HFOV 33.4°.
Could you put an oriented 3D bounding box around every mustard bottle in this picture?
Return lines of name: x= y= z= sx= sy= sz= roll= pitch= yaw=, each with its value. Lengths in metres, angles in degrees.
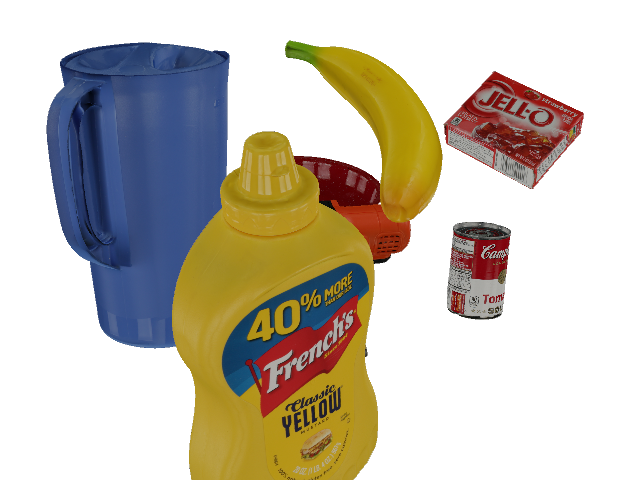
mustard bottle: x=-0.019 y=0.039 z=0.479 sx=0.096 sy=0.192 sz=0.058 roll=-23 pitch=39 yaw=-28

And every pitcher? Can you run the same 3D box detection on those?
pitcher: x=-0.144 y=-0.035 z=0.877 sx=0.149 sy=0.243 sz=0.145 roll=-6 pitch=21 yaw=-14

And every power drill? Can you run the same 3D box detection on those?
power drill: x=-0.016 y=0.045 z=0.998 sx=0.184 sy=0.188 sz=0.057 roll=-4 pitch=45 yaw=-12

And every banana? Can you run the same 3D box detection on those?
banana: x=0.038 y=-0.074 z=0.683 sx=0.069 sy=0.037 sz=0.198 roll=-13 pitch=41 yaw=-15

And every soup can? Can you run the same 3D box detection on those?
soup can: x=0.187 y=0.035 z=1.266 sx=0.068 sy=0.102 sz=0.068 roll=3 pitch=15 yaw=-1

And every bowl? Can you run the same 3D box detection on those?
bowl: x=-0.011 y=-0.042 z=1.229 sx=0.162 sy=0.055 sz=0.162 roll=6 pitch=27 yaw=-3

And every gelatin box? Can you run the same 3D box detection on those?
gelatin box: x=0.158 y=-0.093 z=0.877 sx=0.089 sy=0.073 sz=0.030 roll=32 pitch=-26 yaw=26
